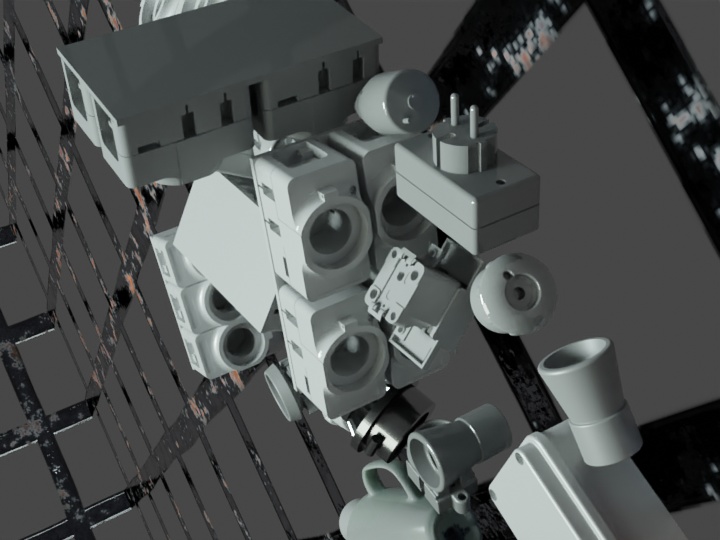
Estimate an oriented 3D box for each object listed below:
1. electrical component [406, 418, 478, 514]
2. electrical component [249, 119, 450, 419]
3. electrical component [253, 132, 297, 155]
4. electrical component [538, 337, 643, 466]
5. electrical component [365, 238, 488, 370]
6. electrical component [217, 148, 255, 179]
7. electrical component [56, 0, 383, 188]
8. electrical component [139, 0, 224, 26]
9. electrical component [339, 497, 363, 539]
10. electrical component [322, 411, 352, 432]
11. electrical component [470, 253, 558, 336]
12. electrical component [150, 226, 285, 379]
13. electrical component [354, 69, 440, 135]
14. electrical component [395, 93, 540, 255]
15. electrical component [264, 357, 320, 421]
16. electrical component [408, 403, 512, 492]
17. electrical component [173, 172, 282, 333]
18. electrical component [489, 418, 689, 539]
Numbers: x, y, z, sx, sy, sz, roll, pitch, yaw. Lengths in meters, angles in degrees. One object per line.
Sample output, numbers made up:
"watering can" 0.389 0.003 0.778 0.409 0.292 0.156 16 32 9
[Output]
"electrical component" 0.061 0.145 0.814 0.066 0.048 0.055 48 158 40
"electrical component" 0.000 0.000 0.740 0.060 0.105 0.186 36 142 51
"electrical component" -0.062 -0.102 0.865 0.055 0.048 0.066 -133 30 -56
"electrical component" 0.132 0.076 0.602 0.044 0.044 0.065 -2 113 66
"electrical component" 0.042 0.018 0.701 0.042 0.064 0.081 37 101 51
"electrical component" -0.096 -0.120 0.907 0.047 0.066 0.076 33 110 54
"electrical component" -0.091 -0.126 0.723 0.105 0.186 0.060 46 149 41
"electrical component" -0.133 -0.178 0.868 0.186 0.060 0.105 26 98 58
"electrical component" 0.011 0.240 1.009 0.055 0.045 0.045 -7 103 66
"electrical component" 0.000 0.120 0.928 0.062 0.048 0.048 24 132 50
"electrical component" 0.086 0.017 0.646 0.048 0.048 0.062 67 164 2
"electrical component" -0.143 0.024 1.099 0.062 0.089 0.150 18 126 62
"electrical component" 0.019 -0.106 0.687 0.078 0.040 0.040 13 122 63
"electrical component" 0.061 -0.065 0.622 0.083 0.047 0.075 42 146 46
"electrical component" -0.052 0.104 0.996 0.078 0.057 0.058 65 167 -11
"electrical component" 0.071 0.119 0.740 0.044 0.065 0.044 48 150 39
"electrical component" -0.087 -0.023 0.929 0.150 0.062 0.089 41 118 39
"electrical component" 0.135 0.151 0.639 0.113 0.057 0.078 57 155 24
